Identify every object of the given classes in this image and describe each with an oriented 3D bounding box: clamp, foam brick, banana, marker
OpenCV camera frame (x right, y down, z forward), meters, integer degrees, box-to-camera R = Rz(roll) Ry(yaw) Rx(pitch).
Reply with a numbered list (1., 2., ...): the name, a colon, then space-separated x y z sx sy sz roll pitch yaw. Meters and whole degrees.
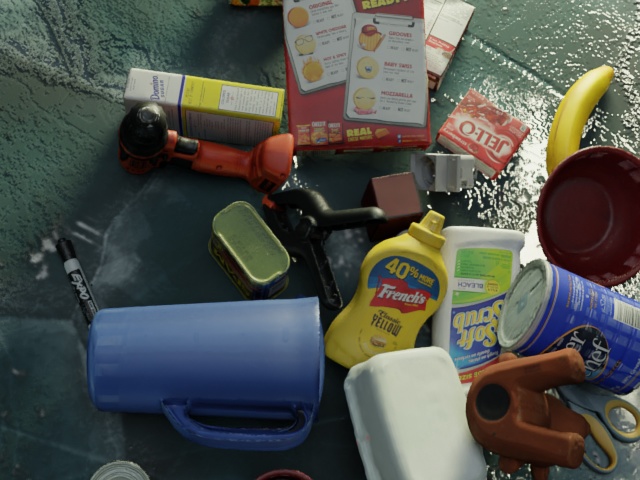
1. clamp: -0.008 0.001 1.177 0.172 0.039 0.120 23 87 45
2. foam brick: 0.082 -0.037 1.213 0.053 0.078 0.051 -10 73 -10
3. banana: 0.309 -0.130 1.287 0.069 0.037 0.198 22 73 -28
4. marker: -0.265 0.052 1.184 0.020 0.020 0.121 -23 76 -12

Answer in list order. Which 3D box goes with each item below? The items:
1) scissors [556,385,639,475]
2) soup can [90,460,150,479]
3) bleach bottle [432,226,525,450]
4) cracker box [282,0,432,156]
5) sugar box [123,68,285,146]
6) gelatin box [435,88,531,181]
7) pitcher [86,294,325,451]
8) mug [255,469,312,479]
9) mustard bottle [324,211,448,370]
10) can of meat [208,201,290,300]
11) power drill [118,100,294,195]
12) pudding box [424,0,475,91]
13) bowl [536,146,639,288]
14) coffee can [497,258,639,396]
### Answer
1. scissors: 0.295 0.163 1.204 0.096 0.016 0.202 -20 76 -12
2. soup can: -0.200 0.263 1.083 0.068 0.102 0.068 2 71 -6
3. bleach bottle: 0.175 0.114 1.185 0.102 0.068 0.251 4 75 -5
4. cracker box: 0.041 -0.207 1.237 0.164 0.072 0.214 -3 87 -1
5. sugar box: -0.132 -0.149 1.220 0.176 0.093 0.048 10 72 -3
6. gelatin box: 0.195 -0.126 1.275 0.089 0.030 0.073 35 73 6
7. pitcher: -0.116 0.134 1.115 0.243 0.149 0.145 0 95 -2
8. mug: -0.052 0.283 1.100 0.117 0.081 0.093 16 72 -1
9. mustard bottle: 0.084 0.057 1.157 0.096 0.058 0.192 26 97 -6
10. can of meat: -0.077 0.014 1.179 0.057 0.084 0.102 -35 80 -15
11. power drill: -0.127 -0.101 1.168 0.187 0.185 0.057 11 81 -12
12. pudding box: 0.127 -0.252 1.303 0.090 0.039 0.113 25 71 4
13. bowl: 0.310 -0.027 1.227 0.162 0.055 0.162 -1 94 -15
14. coffee can: 0.273 0.092 1.128 0.140 0.103 0.102 23 72 -10
